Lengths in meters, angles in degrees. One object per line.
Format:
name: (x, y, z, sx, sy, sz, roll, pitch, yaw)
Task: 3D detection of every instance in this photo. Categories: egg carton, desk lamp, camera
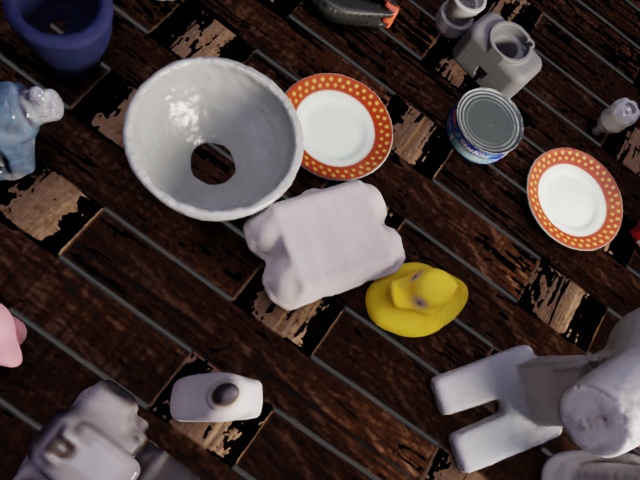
egg carton: (0.005, 0.002, 0.565, 0.150, 0.069, 0.107, -19, 79, -19)
desk lamp: (0.240, 0.138, 0.508, 0.203, 0.213, 0.118, -15, 77, -18)
camera: (-0.165, 0.200, 0.442, 0.137, 0.100, 0.143, 36, 68, -2)

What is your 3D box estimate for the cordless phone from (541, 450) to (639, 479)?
cordless phone: (0.282, 0.261, 0.496, 0.094, 0.185, 0.147, 1, 73, -14)

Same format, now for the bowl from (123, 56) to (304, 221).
bowl: (-0.103, -0.088, 0.561, 0.168, 0.074, 0.167, 4, 72, -13)

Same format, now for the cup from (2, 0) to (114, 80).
cup: (-0.242, -0.211, 0.551, 0.092, 0.095, 0.118, 4, 72, -13)

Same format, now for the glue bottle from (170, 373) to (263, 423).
glue bottle: (-0.077, 0.124, 0.450, 0.078, 0.173, 0.037, 4, 72, -13)

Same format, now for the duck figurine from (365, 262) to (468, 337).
duck figurine: (0.105, 0.053, 0.567, 0.105, 0.086, 0.077, -3, 74, -15)

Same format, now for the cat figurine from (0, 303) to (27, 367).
cat figurine: (-0.281, 0.058, 0.446, 0.067, 0.117, 0.128, -32, 83, -21)

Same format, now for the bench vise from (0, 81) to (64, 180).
bench vise: (-0.321, -0.119, 0.434, 0.208, 0.219, 0.121, -27, 81, -20)
